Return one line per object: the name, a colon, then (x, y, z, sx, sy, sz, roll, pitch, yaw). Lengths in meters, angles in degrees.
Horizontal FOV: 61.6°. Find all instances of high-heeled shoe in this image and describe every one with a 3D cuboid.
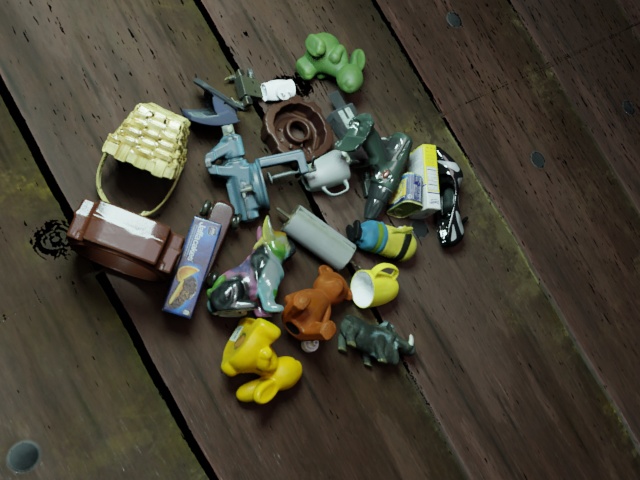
high-heeled shoe: (0.315, -0.107, 1.392, 0.145, 0.086, 0.248, -35, 103, -37)

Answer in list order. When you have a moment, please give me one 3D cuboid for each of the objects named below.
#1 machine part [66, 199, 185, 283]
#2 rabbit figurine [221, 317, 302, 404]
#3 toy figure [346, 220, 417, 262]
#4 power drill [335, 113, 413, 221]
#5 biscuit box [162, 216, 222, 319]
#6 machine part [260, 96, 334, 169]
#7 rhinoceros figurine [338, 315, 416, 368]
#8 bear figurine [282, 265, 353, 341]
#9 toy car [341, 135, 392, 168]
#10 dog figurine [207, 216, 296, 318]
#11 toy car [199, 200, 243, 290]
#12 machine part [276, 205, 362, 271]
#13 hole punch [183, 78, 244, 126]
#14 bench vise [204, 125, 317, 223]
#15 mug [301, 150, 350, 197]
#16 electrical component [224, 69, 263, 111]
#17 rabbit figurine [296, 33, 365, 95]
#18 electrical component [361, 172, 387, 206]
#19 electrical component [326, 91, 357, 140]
machine part: (-0.373, 0.009, 1.034, 0.201, 0.201, 0.087, 21, 71, -15)
rabbit figurine: (-0.110, 0.260, 1.115, 0.173, 0.122, 0.162, 39, 57, -28)
toy figure: (0.152, 0.001, 1.310, 0.180, 0.082, 0.089, 9, 90, -26)
power drill: (0.127, -0.182, 1.282, 0.207, 0.086, 0.232, 39, 77, -37)
biscuit box: (-0.260, 0.055, 1.096, 0.063, 0.059, 0.202, 19, 82, -12)
machine part: (-0.057, -0.262, 1.317, 0.179, 0.056, 0.179, 6, 73, -21)
rhinoceros figurine: (0.130, 0.234, 1.242, 0.190, 0.073, 0.112, 23, 57, -12)
bear figurine: (0.009, 0.131, 1.177, 0.196, 0.132, 0.120, -40, 93, -35)
toy car: (0.139, -0.227, 1.385, 0.202, 0.056, 0.073, -7, 84, -22)
dog figurine: (-0.146, 0.057, 1.165, 0.191, 0.108, 0.219, 5, 69, -17)
toy car: (-0.240, 0.010, 1.161, 0.089, 0.053, 0.202, 22, 82, -14)
machine part: (-0.003, -0.004, 1.252, 0.243, 0.079, 0.079, 35, 66, -9)
hole punch: (-0.244, -0.296, 1.219, 0.115, 0.142, 0.092, 25, 96, -30)
bench vise: (-0.131, -0.162, 1.213, 0.241, 0.129, 0.223, -13, 87, -6)
mug: (0.014, -0.150, 1.303, 0.107, 0.081, 0.109, -25, 82, -16)
electrical component: (-0.185, -0.367, 1.307, 0.078, 0.045, 0.102, -13, 82, -53)
rabbit figurine: (0.046, -0.435, 1.377, 0.170, 0.121, 0.159, 47, 41, 13)
electrical component: (0.140, -0.130, 1.374, 0.063, 0.021, 0.094, -5, 76, -23)
electrical component: (0.055, -0.317, 1.381, 0.075, 0.048, 0.119, -33, 88, -26)
